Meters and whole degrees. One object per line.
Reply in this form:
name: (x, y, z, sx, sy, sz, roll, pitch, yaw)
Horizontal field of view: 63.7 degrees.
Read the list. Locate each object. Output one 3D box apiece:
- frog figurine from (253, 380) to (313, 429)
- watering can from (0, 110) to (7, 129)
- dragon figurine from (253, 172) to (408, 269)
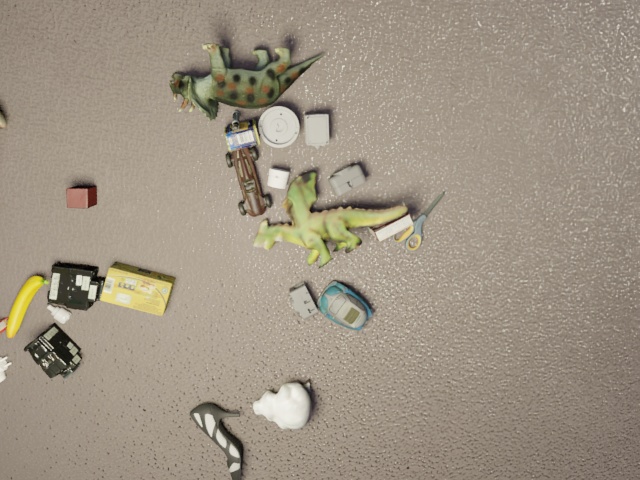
frog figurine: (-0.105, 0.469, 1.456, 0.159, 0.125, 0.135, 3, 118, -19)
watering can: (-0.873, -0.248, 1.271, 0.224, 0.104, 0.345, -40, 100, -1)
dragon figurine: (0.004, -0.070, 1.392, 0.408, 0.123, 0.242, -32, 94, 9)
